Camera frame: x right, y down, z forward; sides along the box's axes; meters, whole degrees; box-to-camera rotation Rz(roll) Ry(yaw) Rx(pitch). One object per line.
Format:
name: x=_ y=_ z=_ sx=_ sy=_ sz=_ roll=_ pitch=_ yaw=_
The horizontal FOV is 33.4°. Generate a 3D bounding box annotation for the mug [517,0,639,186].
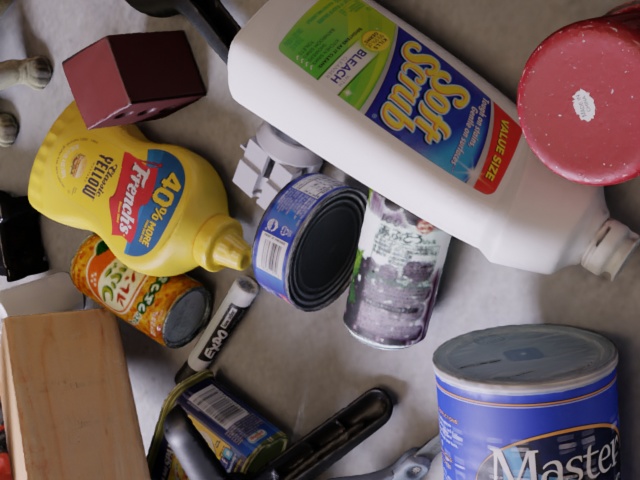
mug: x=0.159 y=-0.082 z=0.536 sx=0.093 sy=0.081 sz=0.117 roll=48 pitch=126 yaw=17

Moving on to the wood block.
wood block: x=-0.185 y=0.166 z=0.810 sx=0.091 sy=0.090 sz=0.206 roll=117 pitch=142 yaw=-52

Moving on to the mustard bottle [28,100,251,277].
mustard bottle: x=-0.125 y=-0.027 z=0.783 sx=0.192 sy=0.058 sz=0.096 roll=29 pitch=93 yaw=27

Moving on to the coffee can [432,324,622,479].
coffee can: x=0.121 y=0.130 z=0.613 sx=0.103 sy=0.102 sz=0.140 roll=3 pitch=105 yaw=37

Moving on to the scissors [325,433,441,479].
scissors: x=0.042 y=0.149 z=0.702 sx=0.016 sy=0.096 sz=0.202 roll=-102 pitch=32 yaw=-50

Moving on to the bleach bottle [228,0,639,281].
bleach bottle: x=0.071 y=-0.062 z=0.613 sx=0.251 sy=0.102 sz=0.068 roll=34 pitch=152 yaw=18

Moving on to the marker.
marker: x=-0.081 y=0.074 z=0.807 sx=0.020 sy=0.020 sz=0.121 roll=47 pitch=126 yaw=18

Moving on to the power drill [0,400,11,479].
power drill: x=-0.268 y=0.180 z=0.887 sx=0.057 sy=0.187 sz=0.184 roll=-22 pitch=90 yaw=6

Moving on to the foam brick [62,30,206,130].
foam brick: x=-0.130 y=-0.114 z=0.754 sx=0.053 sy=0.078 sz=0.051 roll=-19 pitch=89 yaw=40

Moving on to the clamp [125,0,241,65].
clamp: x=-0.094 y=-0.177 z=0.733 sx=0.172 sy=0.039 sz=0.120 roll=16 pitch=110 yaw=42

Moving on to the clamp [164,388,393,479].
clamp: x=-0.061 y=0.175 z=0.727 sx=0.210 sy=0.164 sz=0.036 roll=-59 pitch=42 yaw=29

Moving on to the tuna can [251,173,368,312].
tuna can: x=-0.004 y=0.001 z=0.685 sx=0.034 sy=0.085 sz=0.086 roll=27 pitch=118 yaw=31

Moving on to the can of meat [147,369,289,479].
can of meat: x=-0.079 y=0.164 z=0.809 sx=0.084 sy=0.057 sz=0.102 roll=34 pitch=122 yaw=23
